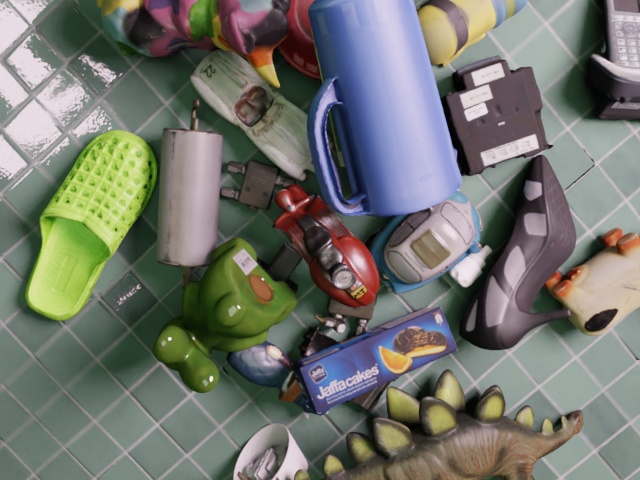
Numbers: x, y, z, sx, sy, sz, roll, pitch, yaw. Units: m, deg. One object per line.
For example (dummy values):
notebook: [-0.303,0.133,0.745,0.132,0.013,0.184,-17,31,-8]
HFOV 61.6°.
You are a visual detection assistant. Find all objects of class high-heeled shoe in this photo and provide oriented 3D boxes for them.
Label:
high-heeled shoe: [0.245,0.017,0.697,0.086,0.145,0.249,26,59,-39]

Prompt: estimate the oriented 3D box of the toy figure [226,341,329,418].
toy figure: [-0.050,0.181,0.720,0.154,0.064,0.058,33,59,-8]

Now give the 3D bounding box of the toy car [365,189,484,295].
toy car: [0.132,-0.001,0.675,0.161,0.103,0.109,-40,94,3]

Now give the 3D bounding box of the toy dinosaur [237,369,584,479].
toy dinosaur: [0.140,0.283,0.690,0.471,0.105,0.198,-15,94,-13]

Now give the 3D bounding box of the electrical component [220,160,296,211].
electrical component: [-0.081,-0.070,0.709,0.094,0.021,0.063,15,97,-2]

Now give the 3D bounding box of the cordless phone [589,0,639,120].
cordless phone: [0.410,-0.245,0.662,0.147,0.088,0.184,3,78,1]

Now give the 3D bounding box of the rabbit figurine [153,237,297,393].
rabbit figurine: [-0.128,0.108,0.634,0.170,0.159,0.121,-40,104,22]

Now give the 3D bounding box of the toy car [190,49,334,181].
toy car: [-0.072,-0.159,0.682,0.202,0.056,0.073,41,95,-3]

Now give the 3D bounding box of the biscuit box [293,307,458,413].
biscuit box: [0.069,0.148,0.682,0.203,0.059,0.062,-20,86,-15]

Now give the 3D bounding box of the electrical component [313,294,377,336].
electrical component: [0.037,0.078,0.713,0.078,0.045,0.102,18,96,0]

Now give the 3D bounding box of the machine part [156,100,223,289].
machine part: [-0.167,-0.054,0.686,0.079,0.079,0.243,4,96,0]

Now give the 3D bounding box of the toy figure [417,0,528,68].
toy figure: [0.184,-0.283,0.648,0.180,0.089,0.082,-31,88,6]

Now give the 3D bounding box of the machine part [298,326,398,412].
machine part: [0.032,0.171,0.728,0.139,0.039,0.084,38,99,-5]

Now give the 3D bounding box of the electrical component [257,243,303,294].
electrical component: [-0.068,0.057,0.711,0.075,0.048,0.119,31,96,-3]

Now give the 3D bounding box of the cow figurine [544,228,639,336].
cow figurine: [0.404,0.050,0.686,0.195,0.085,0.127,-37,97,8]

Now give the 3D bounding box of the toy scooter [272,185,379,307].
toy scooter: [-0.001,-0.002,0.633,0.075,0.135,0.184,-38,71,5]

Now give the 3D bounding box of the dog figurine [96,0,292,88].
dog figurine: [-0.134,-0.240,0.602,0.191,0.108,0.219,-40,64,7]

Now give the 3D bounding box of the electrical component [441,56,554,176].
electrical component: [0.216,-0.159,0.678,0.115,0.058,0.134,-17,96,1]
